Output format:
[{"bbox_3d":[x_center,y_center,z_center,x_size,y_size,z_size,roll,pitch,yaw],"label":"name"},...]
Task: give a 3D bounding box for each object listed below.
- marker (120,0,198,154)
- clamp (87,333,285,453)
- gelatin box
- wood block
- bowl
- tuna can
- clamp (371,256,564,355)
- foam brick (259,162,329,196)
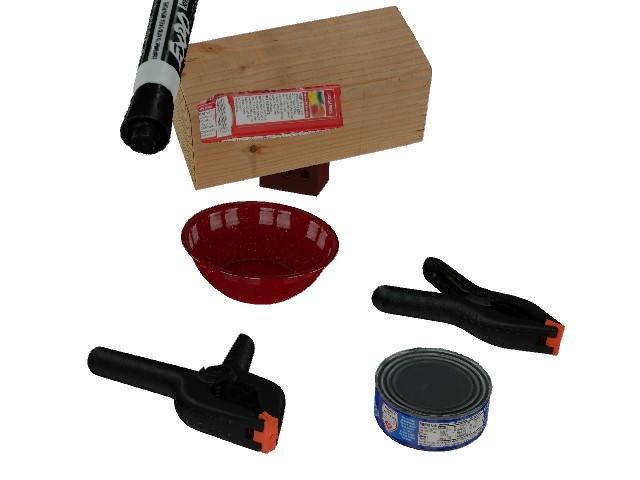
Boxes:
[{"bbox_3d":[-0.063,-0.077,0.435,0.020,0.020,0.121,1,45,1],"label":"marker"},{"bbox_3d":[-0.085,0.126,0.930,0.164,0.036,0.210,-6,18,-38],"label":"clamp"},{"bbox_3d":[-0.034,-0.081,0.686,0.073,0.030,0.089,-7,5,-18],"label":"gelatin box"},{"bbox_3d":[-0.019,-0.123,0.914,0.206,0.090,0.091,-13,-38,-12],"label":"wood block"},{"bbox_3d":[-0.063,0.019,1.100,0.162,0.055,0.162,4,29,-3],"label":"bowl"},{"bbox_3d":[0.082,0.117,0.788,0.086,0.034,0.086,1,29,-1],"label":"tuna can"},{"bbox_3d":[0.144,0.059,0.991,0.172,0.039,0.120,19,30,17],"label":"clamp"},{"bbox_3d":[-0.032,-0.093,1.307,0.078,0.053,0.051,10,30,16],"label":"foam brick"}]
